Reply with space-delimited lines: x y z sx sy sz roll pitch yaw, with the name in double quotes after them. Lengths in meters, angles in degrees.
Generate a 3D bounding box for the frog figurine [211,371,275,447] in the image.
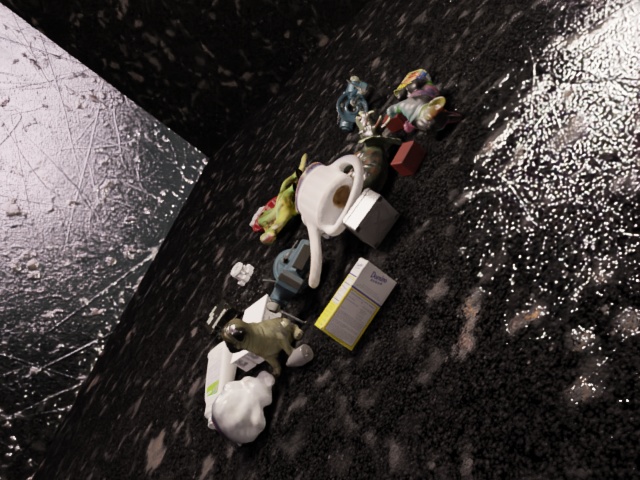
-0.167 0.380 1.189 0.159 0.121 0.139 -43 56 0 "frog figurine"

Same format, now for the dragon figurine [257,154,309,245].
-0.139 -0.133 1.823 0.240 0.120 0.420 -30 31 26 "dragon figurine"

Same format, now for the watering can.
0.004 -0.068 1.346 0.227 0.103 0.346 34 102 55 "watering can"
